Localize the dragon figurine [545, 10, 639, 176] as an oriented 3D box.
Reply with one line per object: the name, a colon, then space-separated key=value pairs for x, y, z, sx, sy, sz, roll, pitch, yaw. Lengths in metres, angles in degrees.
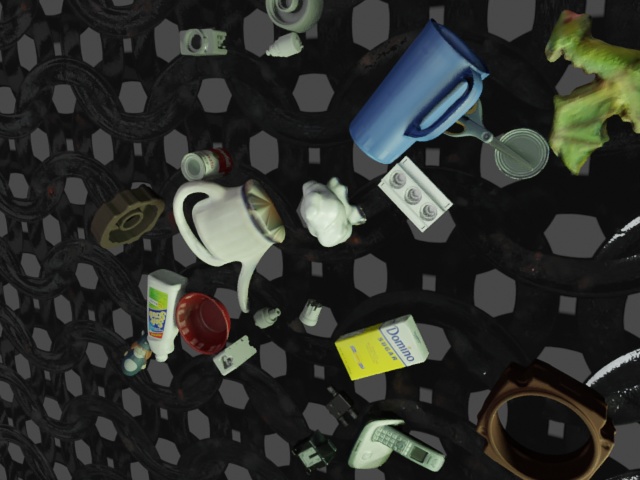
dragon figurine: x=0.479 y=-0.180 z=0.787 sx=0.240 sy=0.123 sz=0.411 roll=-24 pitch=89 yaw=47

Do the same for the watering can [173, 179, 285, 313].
watering can: x=-0.176 y=0.004 z=1.146 sx=0.223 sy=0.106 sz=0.342 roll=-21 pitch=115 yaw=18

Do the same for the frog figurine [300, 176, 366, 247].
frog figurine: x=0.003 y=-0.051 z=1.009 sx=0.122 sy=0.161 sz=0.137 roll=-13 pitch=97 yaw=31
